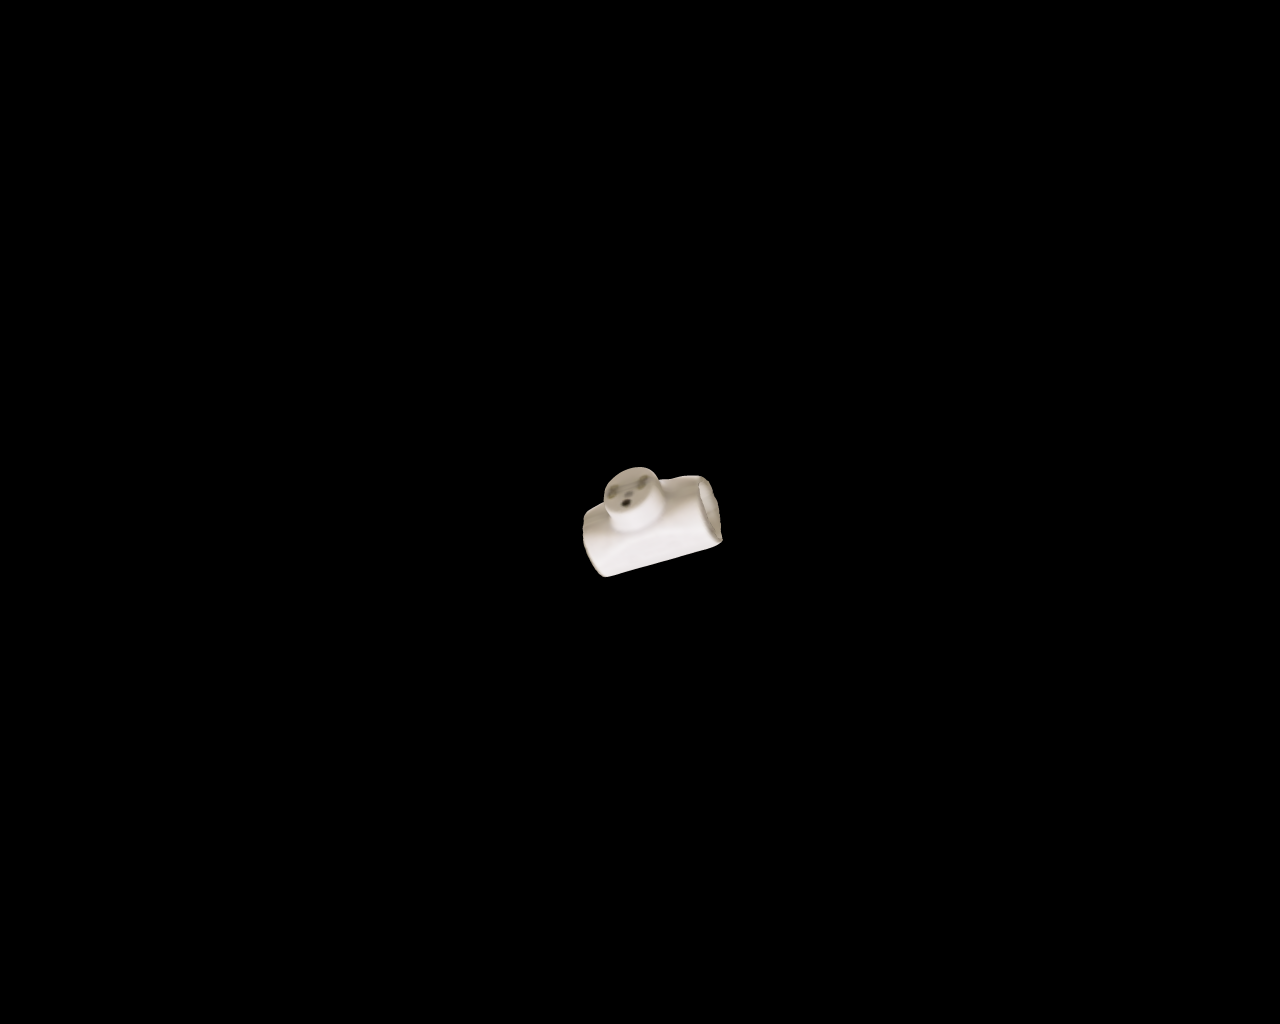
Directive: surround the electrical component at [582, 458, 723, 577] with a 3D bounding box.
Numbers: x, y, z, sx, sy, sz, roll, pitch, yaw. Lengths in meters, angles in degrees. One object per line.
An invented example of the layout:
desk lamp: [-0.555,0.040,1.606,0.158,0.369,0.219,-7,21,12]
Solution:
electrical component: [0.001,-0.003,0.650,0.077,0.044,0.079,-17,-48,16]
